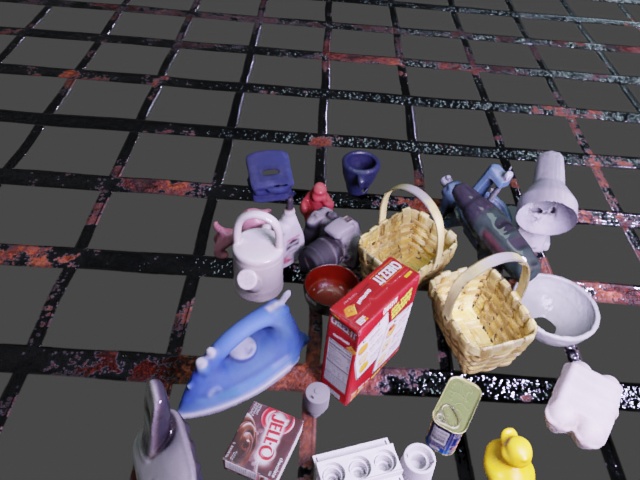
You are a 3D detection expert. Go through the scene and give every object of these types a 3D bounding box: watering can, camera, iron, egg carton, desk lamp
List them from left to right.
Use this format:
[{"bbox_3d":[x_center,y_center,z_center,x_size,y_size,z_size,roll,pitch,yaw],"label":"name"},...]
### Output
[{"bbox_3d":[-0.137,0.187,0.964,0.118,0.141,0.259,36,52,28],"label":"iron"},{"bbox_3d":[-0.117,0.027,1.094,0.101,0.194,0.172,-7,45,-12],"label":"watering can"},{"bbox_3d":[0.011,0.004,1.199,0.142,0.101,0.137,36,51,28],"label":"camera"},{"bbox_3d":[0.476,-0.073,1.247,0.118,0.214,0.203,12,44,7],"label":"desk lamp"},{"bbox_3d":[0.451,0.281,0.980,0.107,0.069,0.150,26,47,20],"label":"egg carton"}]

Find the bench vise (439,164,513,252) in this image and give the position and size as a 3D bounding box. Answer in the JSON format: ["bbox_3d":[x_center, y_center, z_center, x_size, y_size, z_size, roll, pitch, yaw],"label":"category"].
[{"bbox_3d":[0.332,-0.088,1.243,0.206,0.220,0.122,34,51,27],"label":"bench vise"}]

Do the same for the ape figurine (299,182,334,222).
[{"bbox_3d":[-0.006,-0.091,1.303,0.077,0.092,0.076,9,44,4],"label":"ape figurine"}]

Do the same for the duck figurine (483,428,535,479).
[{"bbox_3d":[0.302,0.344,0.887,0.077,0.086,0.104,-2,44,-7],"label":"duck figurine"}]

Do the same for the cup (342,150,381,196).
[{"bbox_3d":[0.095,-0.144,1.367,0.091,0.095,0.117,4,44,-2],"label":"cup"}]

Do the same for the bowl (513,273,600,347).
[{"bbox_3d":[0.447,0.148,1.115,0.167,0.075,0.167,3,44,-3],"label":"bowl"}]

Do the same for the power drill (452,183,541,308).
[{"bbox_3d":[0.322,0.025,1.132,0.076,0.208,0.229,-22,50,-26],"label":"power drill"}]

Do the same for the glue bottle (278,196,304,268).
[{"bbox_3d":[-0.065,-0.020,1.164,0.037,0.173,0.078,35,51,27],"label":"glue bottle"}]

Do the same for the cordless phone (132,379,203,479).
[{"bbox_3d":[-0.222,0.295,0.811,0.094,0.185,0.147,-17,48,-22],"label":"cordless phone"}]

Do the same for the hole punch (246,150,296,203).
[{"bbox_3d":[-0.116,-0.152,1.356,0.109,0.091,0.101,-9,46,-15],"label":"hole punch"}]

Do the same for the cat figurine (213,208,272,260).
[{"bbox_3d":[-0.162,-0.025,1.199,0.128,0.118,0.067,-5,45,-11],"label":"cat figurine"}]
